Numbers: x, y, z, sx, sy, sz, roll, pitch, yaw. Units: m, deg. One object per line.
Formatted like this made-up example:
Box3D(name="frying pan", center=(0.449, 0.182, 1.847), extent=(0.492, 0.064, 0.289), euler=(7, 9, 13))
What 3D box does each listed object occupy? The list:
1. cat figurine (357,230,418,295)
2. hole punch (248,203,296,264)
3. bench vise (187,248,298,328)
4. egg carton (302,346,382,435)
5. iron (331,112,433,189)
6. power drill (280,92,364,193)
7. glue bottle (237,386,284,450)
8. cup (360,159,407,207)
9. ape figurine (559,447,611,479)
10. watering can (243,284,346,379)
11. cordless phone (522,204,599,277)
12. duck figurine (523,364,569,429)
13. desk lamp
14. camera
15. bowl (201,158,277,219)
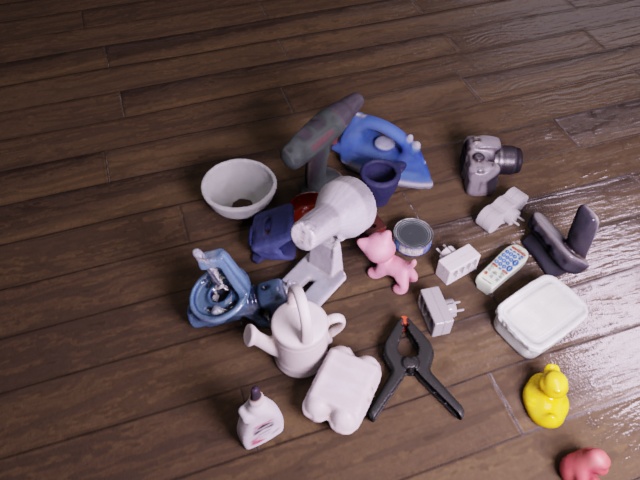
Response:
Box3D(name="cat figurine", center=(0.138, 0.033, 1.151), extent=(0.127, 0.118, 0.067), euler=(28, 55, 21))
Box3D(name="hole punch", center=(-0.100, -0.016, 1.205), extent=(0.101, 0.091, 0.108), euler=(0, 50, -1))
Box3D(name="bench vise", center=(-0.150, 0.074, 1.045), extent=(0.208, 0.220, 0.121), euler=(-19, 53, -16))
Box3D(name="egg carton", center=(0.040, 0.258, 0.993), extent=(0.107, 0.069, 0.150), euler=(19, 52, 14))
Box3D(name="iron", center=(0.159, -0.223, 1.350), extent=(0.257, 0.141, 0.119), euler=(25, 54, 19))
Box3D(name="power drill", center=(0.010, -0.202, 1.286), extent=(0.075, 0.208, 0.230), euler=(37, 59, 26))
Box3D(name="glue bottle", center=(-0.098, 0.275, 0.909), extent=(0.078, 0.173, 0.037), euler=(-27, 55, -21))
Box3D(name="cup", center=(0.144, -0.128, 1.300), extent=(0.118, 0.095, 0.091), euler=(-27, 55, -21))
Box3D(name="ape figurine", center=(0.424, 0.358, 0.901), extent=(0.076, 0.092, 0.078), euler=(27, 55, 20))
Box3D(name="watering can", center=(-0.042, 0.156, 0.995), extent=(0.173, 0.194, 0.100), euler=(-30, 57, -23))
Box3D(name="cordless phone", center=(0.497, -0.025, 1.161), extent=(0.094, 0.185, 0.147), euler=(-20, 53, -16))
Box3D(name="duck figurine", center=(0.396, 0.263, 0.983), extent=(0.077, 0.086, 0.104), euler=(9, 51, 7))
Box3D(name="desk lamp", center=(0.010, 0.004, 1.111), extent=(0.117, 0.214, 0.203), euler=(30, 56, 22))
Box3D(name="camera", center=(0.407, -0.186, 1.349), extent=(0.137, 0.101, 0.143), euler=(2, 50, 1))
Box3D(name="bowl", center=(-0.179, -0.102, 1.287), extent=(0.167, 0.075, 0.167), euler=(1, 50, 0))
